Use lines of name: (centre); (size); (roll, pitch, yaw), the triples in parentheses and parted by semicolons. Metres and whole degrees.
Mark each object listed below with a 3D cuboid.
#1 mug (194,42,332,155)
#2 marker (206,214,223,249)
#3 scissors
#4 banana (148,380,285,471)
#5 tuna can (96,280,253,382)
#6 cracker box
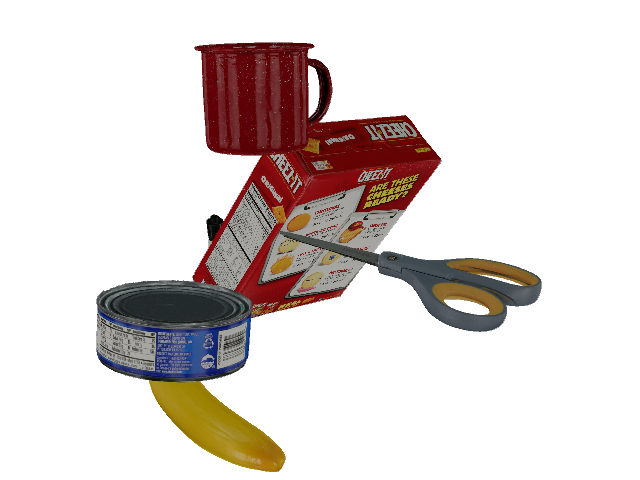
mug: (-0.041, -0.114, 0.842); (0.117, 0.081, 0.093); (-11, 16, -36)
marker: (-0.117, 0.024, 1.207); (0.020, 0.121, 0.020); (0, 33, 0)
scissors: (0.054, 0.027, 0.761); (0.202, 0.016, 0.096); (8, 26, 13)
banana: (-0.093, 0.123, 0.844); (0.069, 0.037, 0.198); (-9, 28, -22)
tuna can: (-0.081, 0.049, 0.592); (0.086, 0.034, 0.086); (4, 12, -1)
cracker box: (-0.009, -0.020, 1.018); (0.163, 0.072, 0.214); (-11, -34, -40)
